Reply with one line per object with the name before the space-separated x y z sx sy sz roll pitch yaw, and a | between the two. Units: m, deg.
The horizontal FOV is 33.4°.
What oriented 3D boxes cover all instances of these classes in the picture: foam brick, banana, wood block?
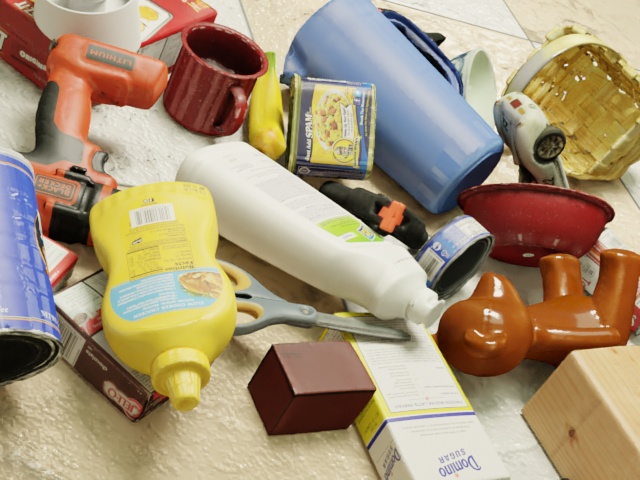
foam brick | -0.007 0.116 0.839 0.078 0.051 0.053 2 43 -33
banana | -0.055 -0.120 1.074 0.037 0.069 0.198 -8 34 0
wood block | 0.273 0.198 0.900 0.090 0.091 0.206 0 45 -34

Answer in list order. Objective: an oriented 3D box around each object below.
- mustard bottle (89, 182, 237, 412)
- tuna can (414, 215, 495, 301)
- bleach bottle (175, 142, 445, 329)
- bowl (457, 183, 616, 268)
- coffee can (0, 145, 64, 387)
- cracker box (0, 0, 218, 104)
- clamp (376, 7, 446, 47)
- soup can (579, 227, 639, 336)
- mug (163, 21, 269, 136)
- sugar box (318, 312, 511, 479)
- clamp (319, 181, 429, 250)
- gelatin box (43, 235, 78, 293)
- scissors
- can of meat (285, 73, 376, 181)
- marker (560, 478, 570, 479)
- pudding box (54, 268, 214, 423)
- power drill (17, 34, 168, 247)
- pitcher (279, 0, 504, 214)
mustard bottle | -0.111 0.042 0.773 0.096 0.058 0.192 -10 47 -9
tuna can | 0.126 0.017 1.021 0.034 0.086 0.085 45 38 23
bleach bottle | -0.006 0.001 0.925 0.251 0.068 0.102 33 29 24
bowl | 0.218 -0.009 1.095 0.162 0.162 0.055 14 75 -21
coffee can | -0.236 0.019 0.722 0.102 0.103 0.140 1 62 -34
cracker box | -0.233 -0.226 1.082 0.164 0.072 0.213 37 37 11
clamp | 0.134 -0.230 1.329 0.209 0.036 0.165 16 35 -51
soup can | 0.323 0.043 1.141 0.102 0.069 0.068 44 38 20
mug | -0.104 -0.152 1.070 0.093 0.082 0.117 -3 46 -37
sugar box | 0.073 0.137 0.874 0.093 0.048 0.176 2 46 -30
clamp | 0.049 -0.028 1.007 0.120 0.039 0.171 21 -3 5
gelatin box | -0.242 0.019 0.814 0.089 0.030 0.073 30 37 1
scissors | -0.027 0.050 0.872 0.201 0.016 0.096 3 35 -32
can of meat | 0.010 -0.111 1.069 0.084 0.102 0.057 4 -3 -6
marker | 0.168 0.216 0.866 0.120 0.020 0.020 -8 50 -41
pudding box | -0.145 0.073 0.807 0.113 0.039 0.089 41 35 12
power drill | -0.184 -0.079 0.906 0.184 0.057 0.187 16 54 -11
pitcher | 0.088 -0.150 1.160 0.243 0.149 0.144 46 10 16
